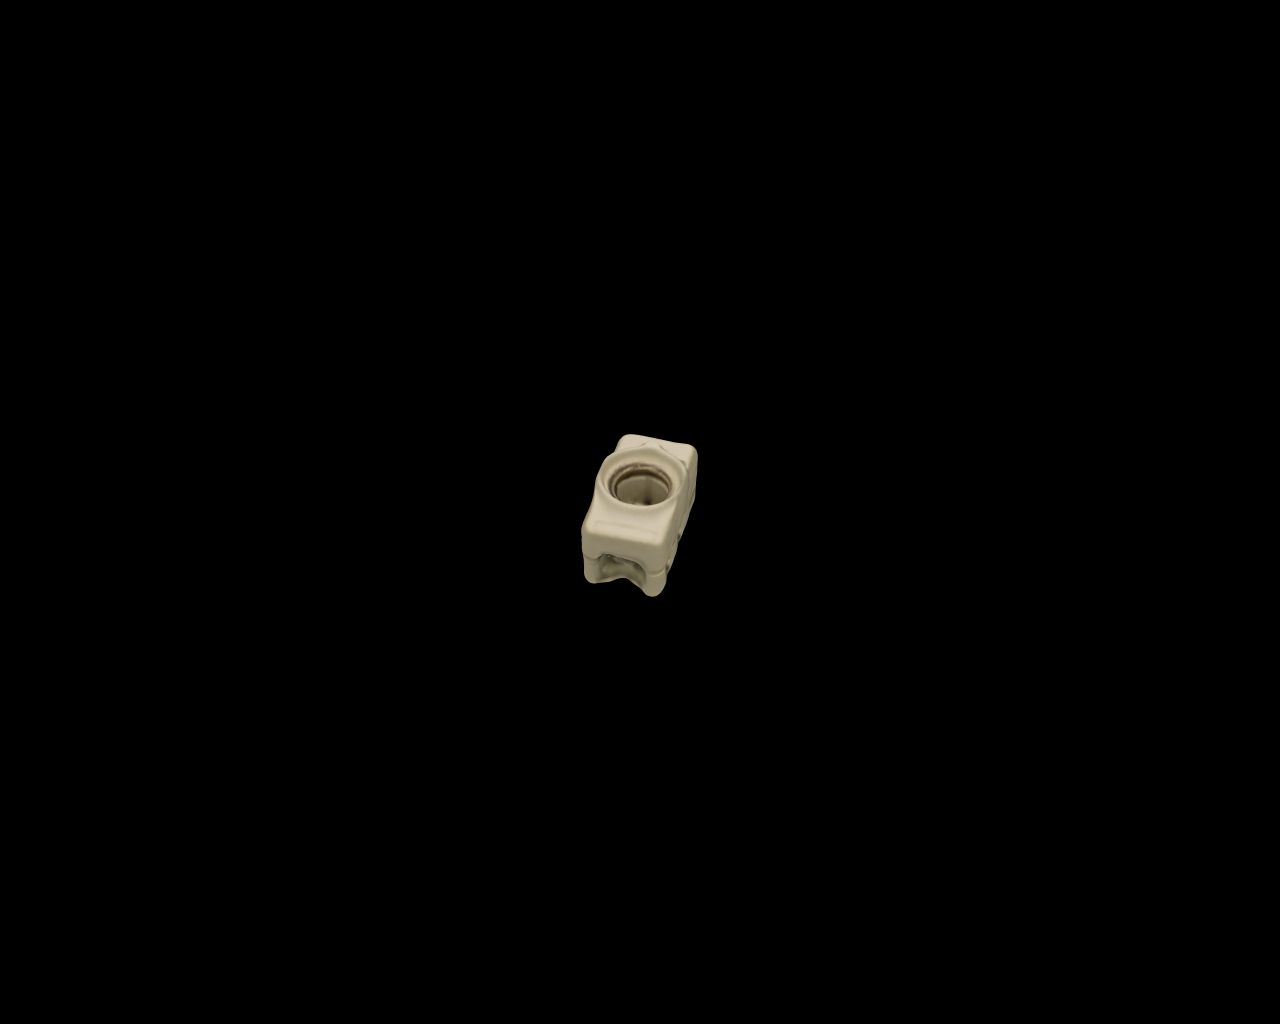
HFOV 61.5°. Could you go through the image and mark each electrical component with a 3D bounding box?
[{"bbox_3d":[0.001,-0.003,0.650,0.050,0.055,0.090,11,47,11],"label":"electrical component"}]
